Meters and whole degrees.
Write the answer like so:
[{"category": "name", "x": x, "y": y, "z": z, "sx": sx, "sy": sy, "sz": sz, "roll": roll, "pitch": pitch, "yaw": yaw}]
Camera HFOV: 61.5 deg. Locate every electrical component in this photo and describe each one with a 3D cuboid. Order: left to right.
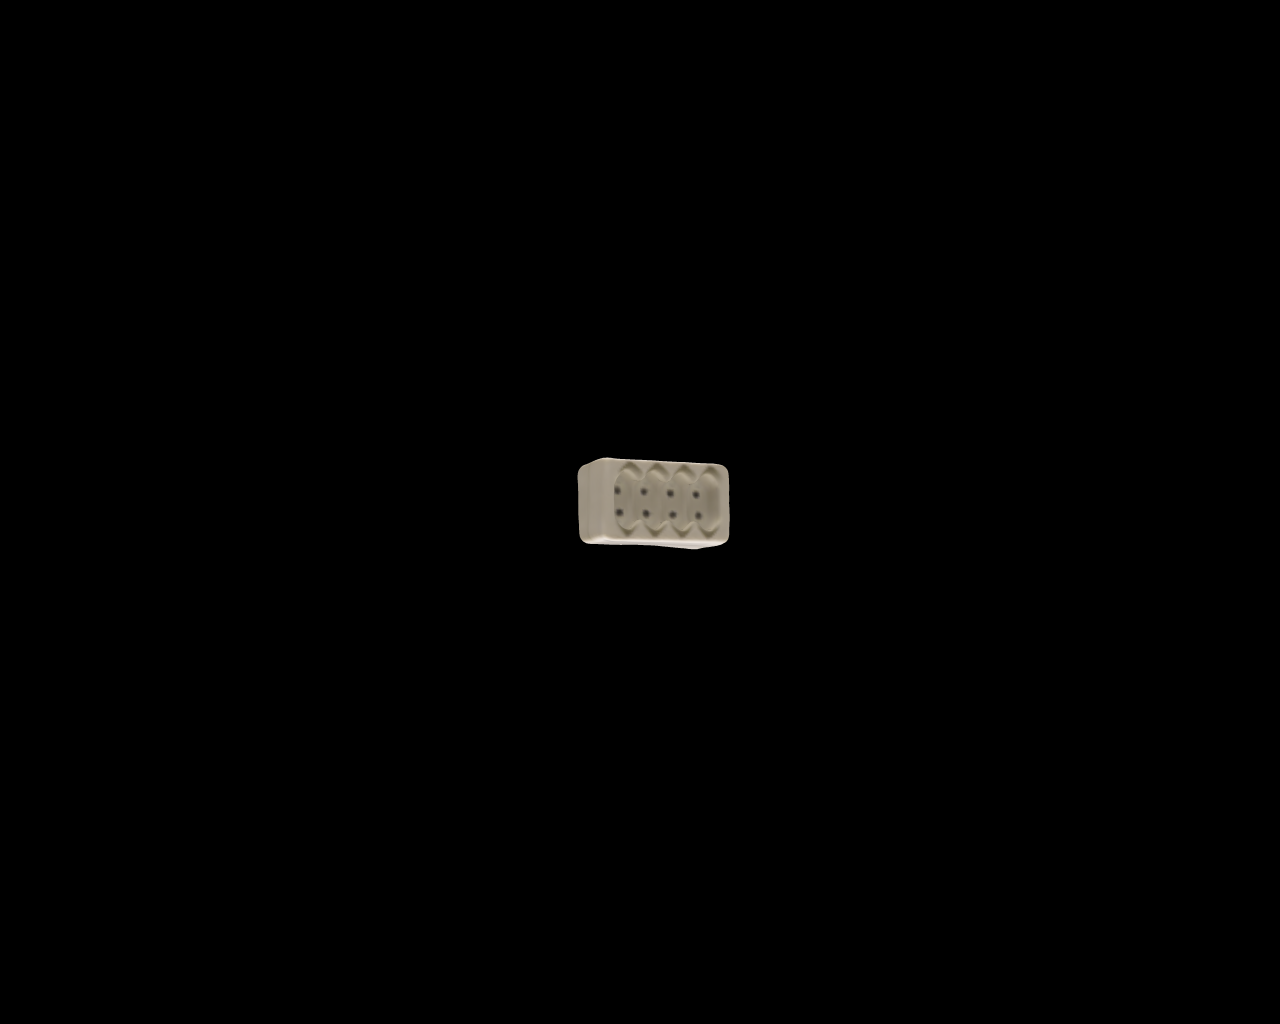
[{"category": "electrical component", "x": 0.001, "y": -0.003, "z": 0.650, "sx": 0.083, "sy": 0.047, "sz": 0.075, "roll": 3, "pitch": -7, "yaw": -26}]
